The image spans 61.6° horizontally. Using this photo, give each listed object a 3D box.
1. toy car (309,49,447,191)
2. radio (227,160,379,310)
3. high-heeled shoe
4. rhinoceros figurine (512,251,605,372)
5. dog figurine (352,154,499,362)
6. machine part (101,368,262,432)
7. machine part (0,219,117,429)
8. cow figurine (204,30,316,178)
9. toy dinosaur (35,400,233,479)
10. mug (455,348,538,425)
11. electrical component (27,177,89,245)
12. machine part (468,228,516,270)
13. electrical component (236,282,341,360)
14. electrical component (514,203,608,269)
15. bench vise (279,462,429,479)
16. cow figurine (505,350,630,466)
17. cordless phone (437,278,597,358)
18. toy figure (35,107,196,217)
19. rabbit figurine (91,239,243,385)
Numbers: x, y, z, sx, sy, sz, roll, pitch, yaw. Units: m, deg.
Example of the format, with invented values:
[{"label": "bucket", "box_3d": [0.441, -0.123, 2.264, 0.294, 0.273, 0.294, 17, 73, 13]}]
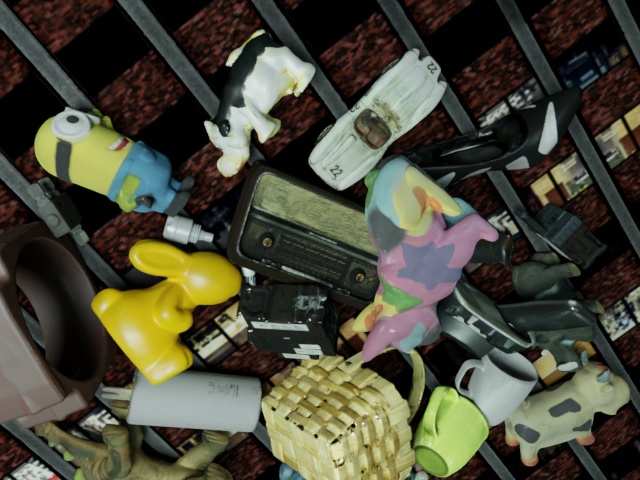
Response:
[{"label": "toy car", "box_3d": [0.072, -0.149, 0.674, 0.202, 0.056, 0.073, -44, 107, 7]}, {"label": "radio", "box_3d": [-0.001, -0.002, 0.698, 0.229, 0.073, 0.131, 22, 102, -13]}, {"label": "high-heeled shoe", "box_3d": [0.190, -0.126, 0.668, 0.145, 0.086, 0.248, 26, 121, -34]}, {"label": "rhinoceros figurine", "box_3d": [0.343, 0.108, 0.781, 0.112, 0.073, 0.190, -30, 108, 0]}, {"label": "dog figurine", "box_3d": [0.092, 0.033, 0.633, 0.191, 0.108, 0.219, 32, 103, -18]}, {"label": "machine part", "box_3d": [-0.169, 0.216, 0.731, 0.243, 0.079, 0.079, 10, 105, -15]}, {"label": "machine part", "box_3d": [-0.327, 0.091, 0.612, 0.087, 0.201, 0.201, -19, 109, 0]}, {"label": "cow figurine", "box_3d": [-0.089, -0.161, 0.642, 0.098, 0.068, 0.167, 37, 95, -11]}, {"label": "toy dinosaur", "box_3d": [-0.198, 0.367, 0.769, 0.471, 0.105, 0.198, 28, 109, -5]}, {"label": "mug", "box_3d": [0.252, 0.221, 0.799, 0.109, 0.081, 0.107, 11, 114, -16]}, {"label": "electrical component", "box_3d": [-0.314, -0.031, 0.650, 0.021, 0.063, 0.094, -26, 110, -1]}, {"label": "machine part", "box_3d": [0.205, 0.003, 0.746, 0.139, 0.039, 0.084, 10, 109, -11]}, {"label": "electrical component", "box_3d": [-0.035, 0.109, 0.701, 0.115, 0.058, 0.134, 4, 147, 13]}, {"label": "electrical component", "box_3d": [0.326, -0.017, 0.742, 0.119, 0.075, 0.047, 38, 99, -14]}, {"label": "bench vise", "box_3d": [0.043, 0.370, 0.740, 0.224, 0.241, 0.128, 12, 109, 5]}, {"label": "cow figurine", "box_3d": [0.378, 0.252, 0.826, 0.195, 0.086, 0.127, -19, 114, -1]}, {"label": "cordless phone", "box_3d": [0.243, 0.089, 0.700, 0.146, 0.184, 0.089, 34, 65, -16]}, {"label": "toy figure", "box_3d": [-0.243, -0.085, 0.637, 0.180, 0.082, 0.089, 32, 98, -18]}, {"label": "rabbit figurine", "box_3d": [-0.188, 0.070, 0.689, 0.173, 0.122, 0.162, -33, 99, -12]}]
